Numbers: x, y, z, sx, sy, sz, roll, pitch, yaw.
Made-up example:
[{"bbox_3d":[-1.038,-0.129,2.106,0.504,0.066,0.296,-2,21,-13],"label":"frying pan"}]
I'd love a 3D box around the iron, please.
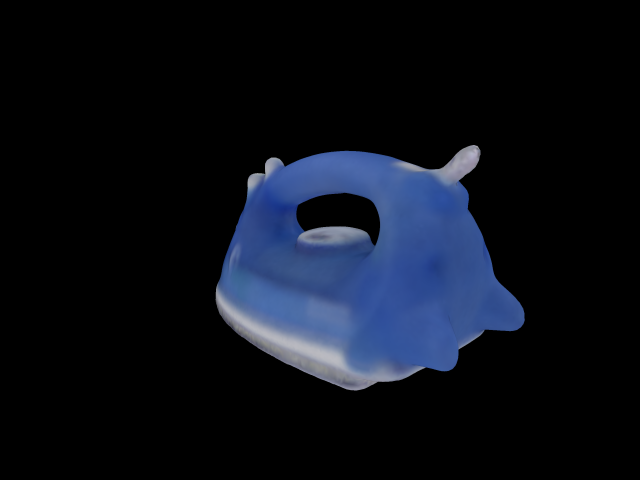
[{"bbox_3d":[0.004,0.001,0.400,0.257,0.141,0.119,11,17,42],"label":"iron"}]
